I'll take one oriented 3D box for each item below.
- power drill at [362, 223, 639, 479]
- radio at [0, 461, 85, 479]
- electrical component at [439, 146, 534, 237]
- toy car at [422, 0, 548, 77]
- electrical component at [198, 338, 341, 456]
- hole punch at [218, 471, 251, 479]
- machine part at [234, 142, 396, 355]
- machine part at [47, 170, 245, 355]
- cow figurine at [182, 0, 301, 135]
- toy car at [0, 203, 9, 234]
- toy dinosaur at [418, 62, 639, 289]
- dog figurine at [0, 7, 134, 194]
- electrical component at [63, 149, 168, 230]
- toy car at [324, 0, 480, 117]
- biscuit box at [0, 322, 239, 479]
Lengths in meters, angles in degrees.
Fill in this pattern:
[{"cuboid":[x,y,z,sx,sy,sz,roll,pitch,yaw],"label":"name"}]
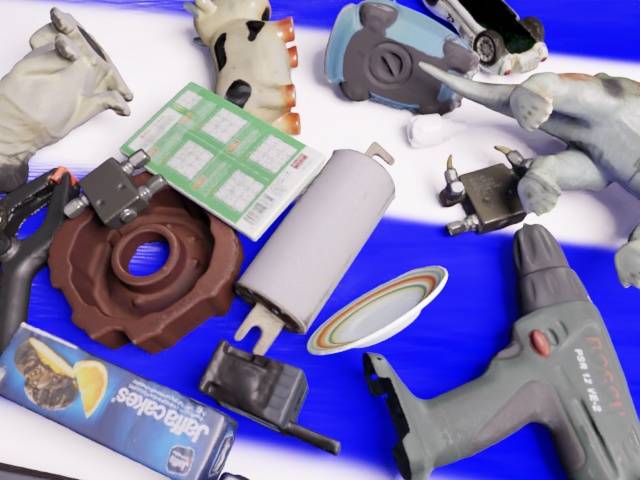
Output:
[{"cuboid":[0.143,0.105,0.450,0.207,0.086,0.232,-12,63,-11],"label":"power drill"},{"cuboid":[-0.250,0.272,0.361,0.131,0.073,0.229,18,63,-6],"label":"radio"},{"cuboid":[0.168,-0.051,0.539,0.102,0.045,0.078,-11,62,-4],"label":"electrical component"},{"cuboid":[0.191,-0.269,0.645,0.073,0.056,0.202,-23,65,-16],"label":"toy car"},{"cuboid":[-0.034,0.130,0.439,0.119,0.074,0.048,16,65,15],"label":"electrical component"},{"cuboid":[-0.048,0.236,0.380,0.116,0.092,0.142,23,63,9],"label":"hole punch"},{"cuboid":[-0.001,-0.002,0.503,0.079,0.079,0.243,29,69,16],"label":"machine part"},{"cuboid":[-0.161,0.019,0.512,0.179,0.056,0.179,-2,62,3],"label":"machine part"},{"cuboid":[-0.088,-0.209,0.612,0.127,0.085,0.195,-5,67,-1],"label":"cow figurine"},{"cuboid":[-0.335,0.029,0.455,0.053,0.089,0.202,3,65,14],"label":"toy car"},{"cuboid":[0.290,-0.073,0.483,0.192,0.131,0.405,-26,67,-34],"label":"toy dinosaur"},{"cuboid":[-0.320,-0.147,0.589,0.190,0.121,0.172,-33,31,5],"label":"dog figurine"},{"cuboid":[-0.191,-0.042,0.499,0.094,0.021,0.063,-37,67,-4],"label":"electrical component"},{"cuboid":[0.092,-0.210,0.595,0.162,0.109,0.103,17,47,1],"label":"toy car"},{"cuboid":[-0.170,0.138,0.447,0.203,0.062,0.059,19,66,12],"label":"biscuit box"}]
